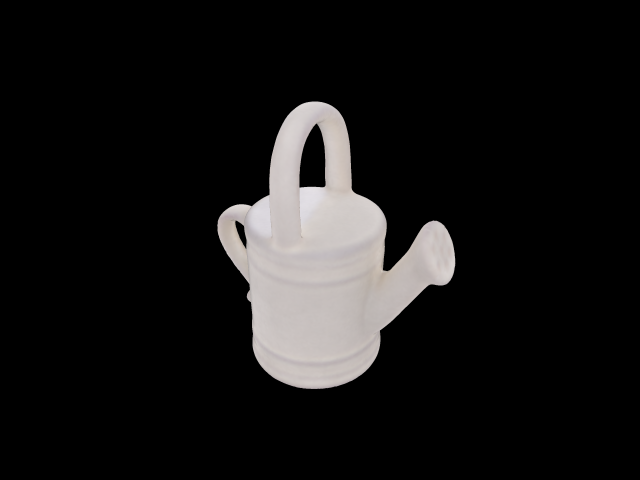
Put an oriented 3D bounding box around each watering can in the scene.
[{"bbox_3d":[0.005,0.000,0.402,0.172,0.194,0.101,3,31,5],"label":"watering can"}]
